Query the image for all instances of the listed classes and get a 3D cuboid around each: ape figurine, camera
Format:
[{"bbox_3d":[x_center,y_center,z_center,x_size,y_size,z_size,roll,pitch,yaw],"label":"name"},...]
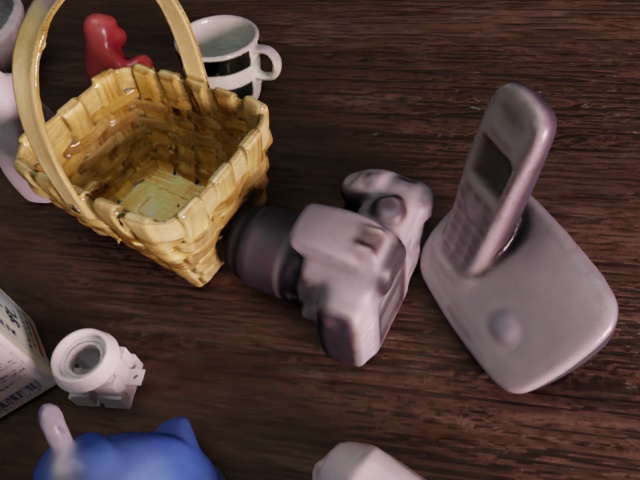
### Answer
[{"bbox_3d":[-0.228,-0.206,0.632,0.076,0.092,0.077,-35,58,-18],"label":"ape figurine"},{"bbox_3d":[0.004,0.002,0.447,0.136,0.101,0.143,19,58,19],"label":"camera"}]

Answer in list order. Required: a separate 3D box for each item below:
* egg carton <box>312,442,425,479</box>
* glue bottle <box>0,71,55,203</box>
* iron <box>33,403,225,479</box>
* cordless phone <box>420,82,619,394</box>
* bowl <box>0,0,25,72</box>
[{"bbox_3d":[0.045,0.190,0.325,0.150,0.069,0.107,29,62,25],"label":"egg carton"},{"bbox_3d":[-0.281,-0.114,0.520,0.037,0.173,0.078,3,54,9],"label":"glue bottle"},{"bbox_3d":[-0.093,0.208,0.283,0.119,0.142,0.257,-21,54,-8],"label":"iron"},{"bbox_3d":[0.135,0.003,0.379,0.094,0.185,0.147,-25,55,-11],"label":"cordless phone"},{"bbox_3d":[-0.420,-0.224,0.678,0.167,0.075,0.167,-3,54,5],"label":"bowl"}]
